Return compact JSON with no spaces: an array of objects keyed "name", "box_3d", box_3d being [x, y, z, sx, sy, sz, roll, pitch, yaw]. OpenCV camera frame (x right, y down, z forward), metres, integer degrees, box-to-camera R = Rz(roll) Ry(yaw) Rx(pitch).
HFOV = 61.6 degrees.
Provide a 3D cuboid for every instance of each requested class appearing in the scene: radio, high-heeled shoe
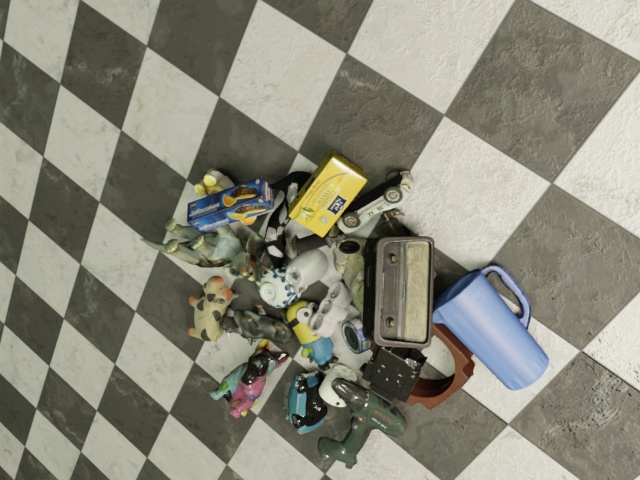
[{"name":"radio","box_3d":[0.161,0.104,1.111,0.131,0.073,0.229,3,86,-17]},{"name":"high-heeled shoe","box_3d":[-0.061,-0.046,1.294,0.145,0.086,0.248,-3,116,9]}]

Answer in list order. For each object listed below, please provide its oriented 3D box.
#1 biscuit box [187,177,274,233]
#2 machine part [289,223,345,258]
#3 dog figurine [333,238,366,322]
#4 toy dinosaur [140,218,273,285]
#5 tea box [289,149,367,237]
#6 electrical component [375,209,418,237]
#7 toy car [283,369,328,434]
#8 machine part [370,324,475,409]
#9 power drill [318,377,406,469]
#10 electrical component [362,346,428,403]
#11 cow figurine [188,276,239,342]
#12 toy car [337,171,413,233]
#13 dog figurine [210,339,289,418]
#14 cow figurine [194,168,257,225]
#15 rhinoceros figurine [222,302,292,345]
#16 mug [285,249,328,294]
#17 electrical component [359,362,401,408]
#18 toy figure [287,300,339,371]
[{"name":"biscuit box","box_3d":[-0.208,-0.078,1.240,0.203,0.059,0.063,-18,57,17]},{"name":"machine part","box_3d":[-0.003,-0.004,1.258,0.139,0.084,0.039,-18,123,17]},{"name":"dog figurine","box_3d":[0.093,0.104,1.249,0.172,0.121,0.190,-122,22,-46]},{"name":"toy dinosaur","box_3d":[-0.285,0.026,1.392,0.405,0.131,0.192,3,147,43]},{"name":"tea box","box_3d":[0.015,-0.103,1.195,0.098,0.068,0.169,31,110,-16]},{"name":"electrical component","box_3d":[0.169,-0.019,1.193,0.102,0.045,0.078,56,150,5]},{"name":"toy car","box_3d":[-0.049,0.415,1.410,0.103,0.109,0.161,5,100,45]},{"name":"machine part","box_3d":[0.233,0.263,1.224,0.201,0.087,0.201,45,122,8]},{"name":"power drill","box_3d":[0.078,0.448,1.313,0.232,0.086,0.207,29,103,-17]},{"name":"electrical component","box_3d":[0.161,0.290,1.187,0.115,0.058,0.134,26,116,20]},{"name":"cow figurine","box_3d":[-0.293,0.189,1.472,0.127,0.085,0.194,19,111,27]},{"name":"toy car","box_3d":[0.120,-0.083,1.174,0.202,0.073,0.056,-31,118,31]},{"name":"dog figurine","box_3d":[-0.180,0.369,1.467,0.108,0.191,0.219,41,86,13]},{"name":"cow figurine","box_3d":[-0.224,-0.108,1.347,0.167,0.098,0.068,40,116,-11]},{"name":"rhinoceros figurine","box_3d":[-0.165,0.225,1.415,0.190,0.073,0.111,7,128,11]},{"name":"mug","box_3d":[-0.043,0.080,1.294,0.081,0.107,0.109,30,115,17]},{"name":"electrical component","box_3d":[0.154,0.336,1.295,0.119,0.075,0.047,48,121,9]},{"name":"toy figure","box_3d":[-0.022,0.238,1.350,0.089,0.082,0.180,-19,99,30]}]
